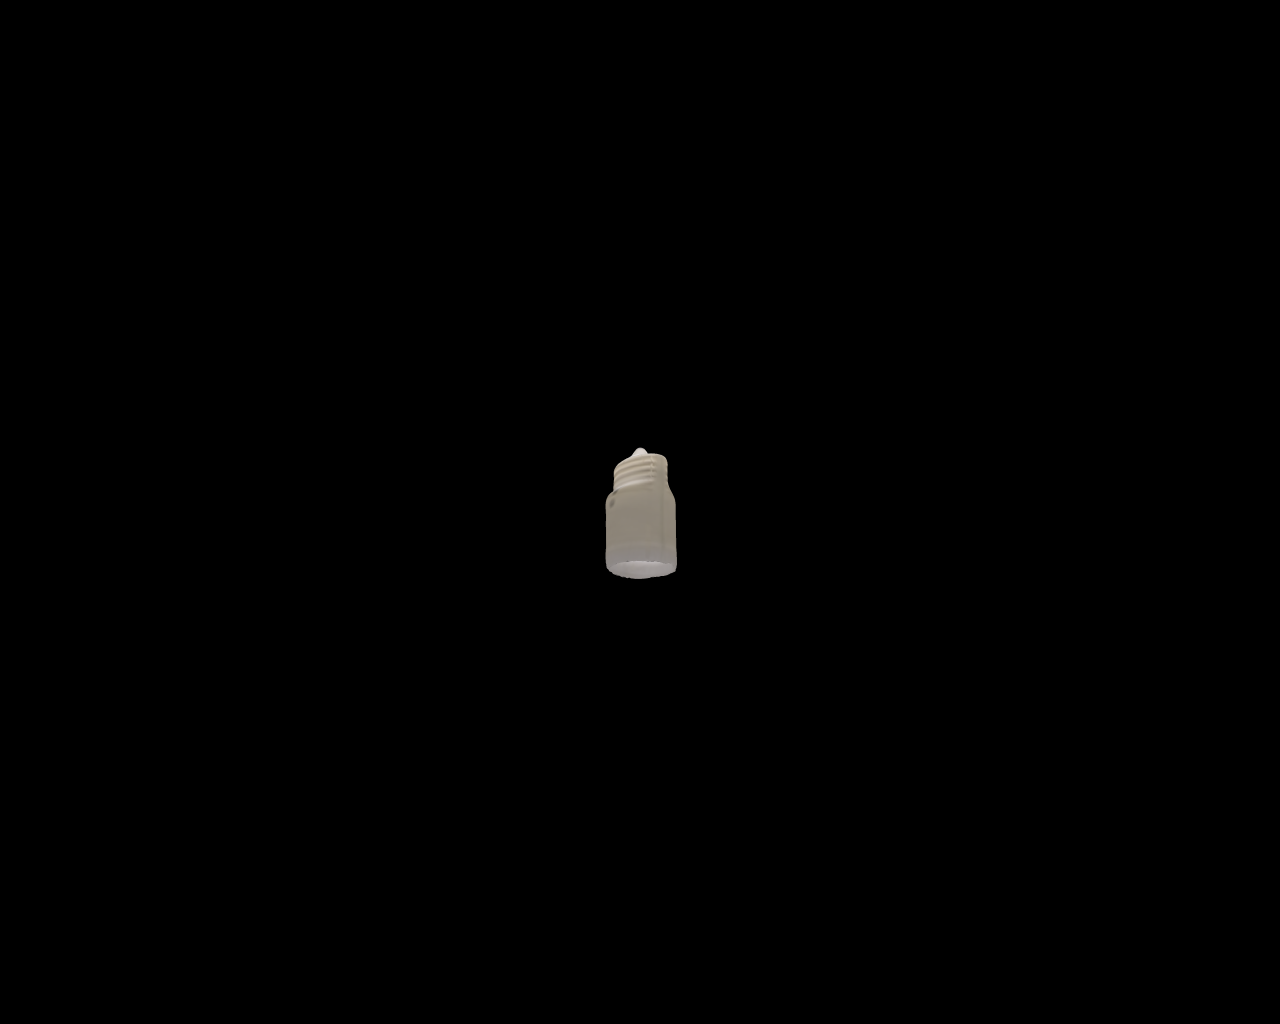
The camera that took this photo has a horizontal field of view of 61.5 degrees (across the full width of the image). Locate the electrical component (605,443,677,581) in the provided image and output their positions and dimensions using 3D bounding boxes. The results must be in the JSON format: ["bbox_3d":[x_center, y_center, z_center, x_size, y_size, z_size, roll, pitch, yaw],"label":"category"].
[{"bbox_3d":[0.001,-0.003,0.650,0.043,0.081,0.043,0,-18,0],"label":"electrical component"}]
